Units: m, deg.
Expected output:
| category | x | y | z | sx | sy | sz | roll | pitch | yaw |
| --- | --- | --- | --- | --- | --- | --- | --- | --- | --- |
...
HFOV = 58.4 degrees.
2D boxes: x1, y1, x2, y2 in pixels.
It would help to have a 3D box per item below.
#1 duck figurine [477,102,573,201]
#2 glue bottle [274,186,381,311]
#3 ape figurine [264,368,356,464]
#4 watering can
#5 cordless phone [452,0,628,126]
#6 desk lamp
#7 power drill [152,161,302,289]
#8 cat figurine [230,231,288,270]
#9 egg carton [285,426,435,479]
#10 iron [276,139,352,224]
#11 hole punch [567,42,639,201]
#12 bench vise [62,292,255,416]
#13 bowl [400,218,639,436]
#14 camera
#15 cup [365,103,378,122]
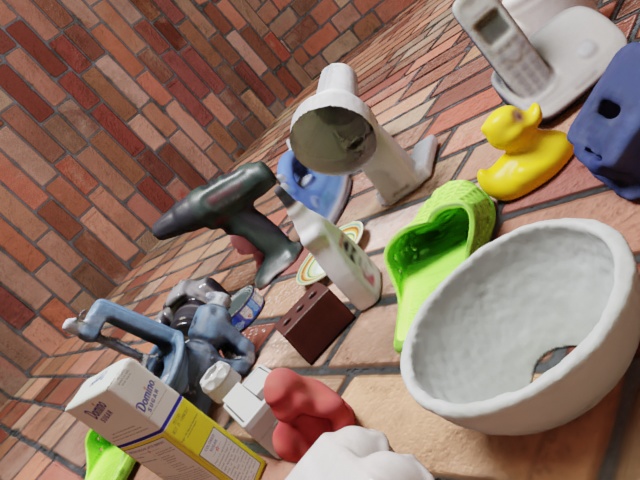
| category | x | y | z | sx | sy | sz | roll | pitch | yaw |
| --- | --- | --- | --- | --- | --- | --- | --- | --- | --- |
| duck figurine | 0.207 | -0.101 | 0.616 | 0.104 | 0.086 | 0.077 | -39 | 17 | 14 |
| glue bottle | 0.006 | 0.002 | 0.669 | 0.037 | 0.173 | 0.078 | -37 | 18 | 19 |
| ape figurine | -0.015 | 0.149 | 0.499 | 0.077 | 0.092 | 0.076 | -31 | 20 | 33 |
| watering can | 0.304 | -0.348 | 0.809 | 0.173 | 0.194 | 0.100 | -47 | 17 | -13 |
| cordless phone | 0.257 | -0.247 | 0.685 | 0.147 | 0.185 | 0.094 | -42 | 17 | 5 |
| desk lamp | 0.063 | -0.153 | 0.849 | 0.117 | 0.214 | 0.203 | -31 | 20 | 33 |
| power drill | -0.145 | -0.018 | 1.002 | 0.229 | 0.209 | 0.075 | -41 | 17 | 7 |
| cat figurine | -0.128 | -0.008 | 1.098 | 0.067 | 0.118 | 0.128 | -36 | 18 | 21 |
| egg carton | 0.008 | 0.196 | 0.372 | 0.150 | 0.069 | 0.107 | -47 | 17 | -14 |
| iron | -0.031 | -0.098 | 1.055 | 0.118 | 0.141 | 0.258 | -36 | 18 | 22 |
| hole punch | 0.262 | -0.102 | 0.485 | 0.101 | 0.091 | 0.108 | -38 | 18 | 16 |
| bench vise | -0.208 | 0.137 | 0.745 | 0.121 | 0.220 | 0.207 | -32 | 20 | 33 |
| bowl | 0.140 | 0.067 | 0.379 | 0.167 | 0.075 | 0.167 | -38 | 17 | 15 |
| camera | -0.240 | 0.142 | 1.016 | 0.143 | 0.101 | 0.137 | -39 | 17 | 14 |
| cup | 0.091 | -0.213 | 1.139 | 0.091 | 0.095 | 0.118 | -27 | 23 | 43 |
